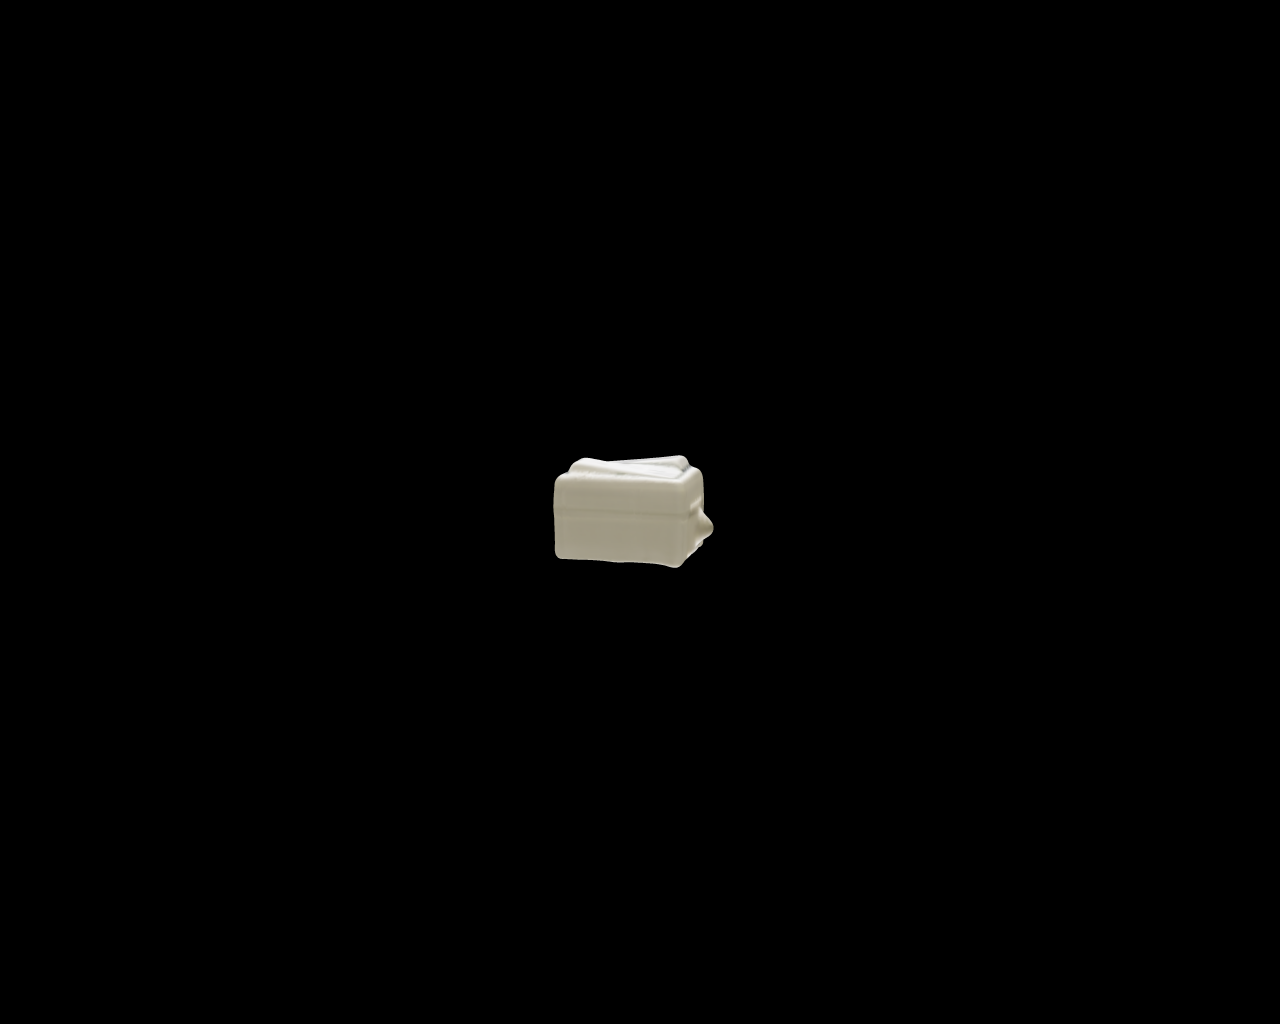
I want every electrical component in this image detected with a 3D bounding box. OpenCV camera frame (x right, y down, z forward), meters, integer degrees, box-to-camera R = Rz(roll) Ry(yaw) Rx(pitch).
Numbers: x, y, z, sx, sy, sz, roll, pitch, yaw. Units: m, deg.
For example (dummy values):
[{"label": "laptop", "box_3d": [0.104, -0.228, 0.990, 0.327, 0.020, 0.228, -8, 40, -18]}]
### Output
[{"label": "electrical component", "box_3d": [0.001, -0.003, 0.650, 0.096, 0.061, 0.062, 3, 12, 16]}]
